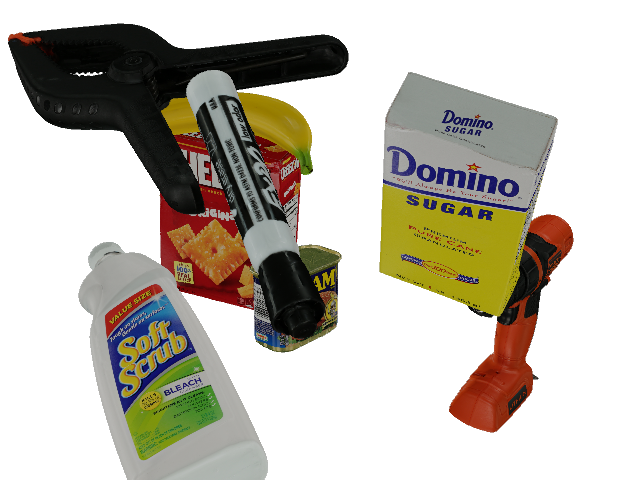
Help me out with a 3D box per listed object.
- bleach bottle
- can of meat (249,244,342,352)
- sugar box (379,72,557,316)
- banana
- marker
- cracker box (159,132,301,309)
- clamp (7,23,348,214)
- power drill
[{"bbox_3d":[-0.133,0.093,0.812,0.102,0.068,0.251,-25,49,-12],"label":"bleach bottle"},{"bbox_3d":[-0.025,0.060,1.121,0.058,0.084,0.101,18,27,38],"label":"can of meat"},{"bbox_3d":[0.086,-0.022,0.670,0.093,0.048,0.176,20,-26,14],"label":"sugar box"},{"bbox_3d":[-0.086,-0.110,0.992,0.198,0.037,0.069,12,47,23],"label":"banana"},{"bbox_3d":[-0.024,-0.015,0.379,0.020,0.121,0.020,-15,-38,-12],"label":"marker"},{"bbox_3d":[-0.114,-0.028,1.316,0.164,0.214,0.072,14,29,18],"label":"cracker box"},{"bbox_3d":[-0.098,-0.097,0.644,0.210,0.036,0.164,23,49,31],"label":"clamp"},{"bbox_3d":[0.171,0.082,0.989,0.057,0.188,0.184,24,31,26],"label":"power drill"}]
